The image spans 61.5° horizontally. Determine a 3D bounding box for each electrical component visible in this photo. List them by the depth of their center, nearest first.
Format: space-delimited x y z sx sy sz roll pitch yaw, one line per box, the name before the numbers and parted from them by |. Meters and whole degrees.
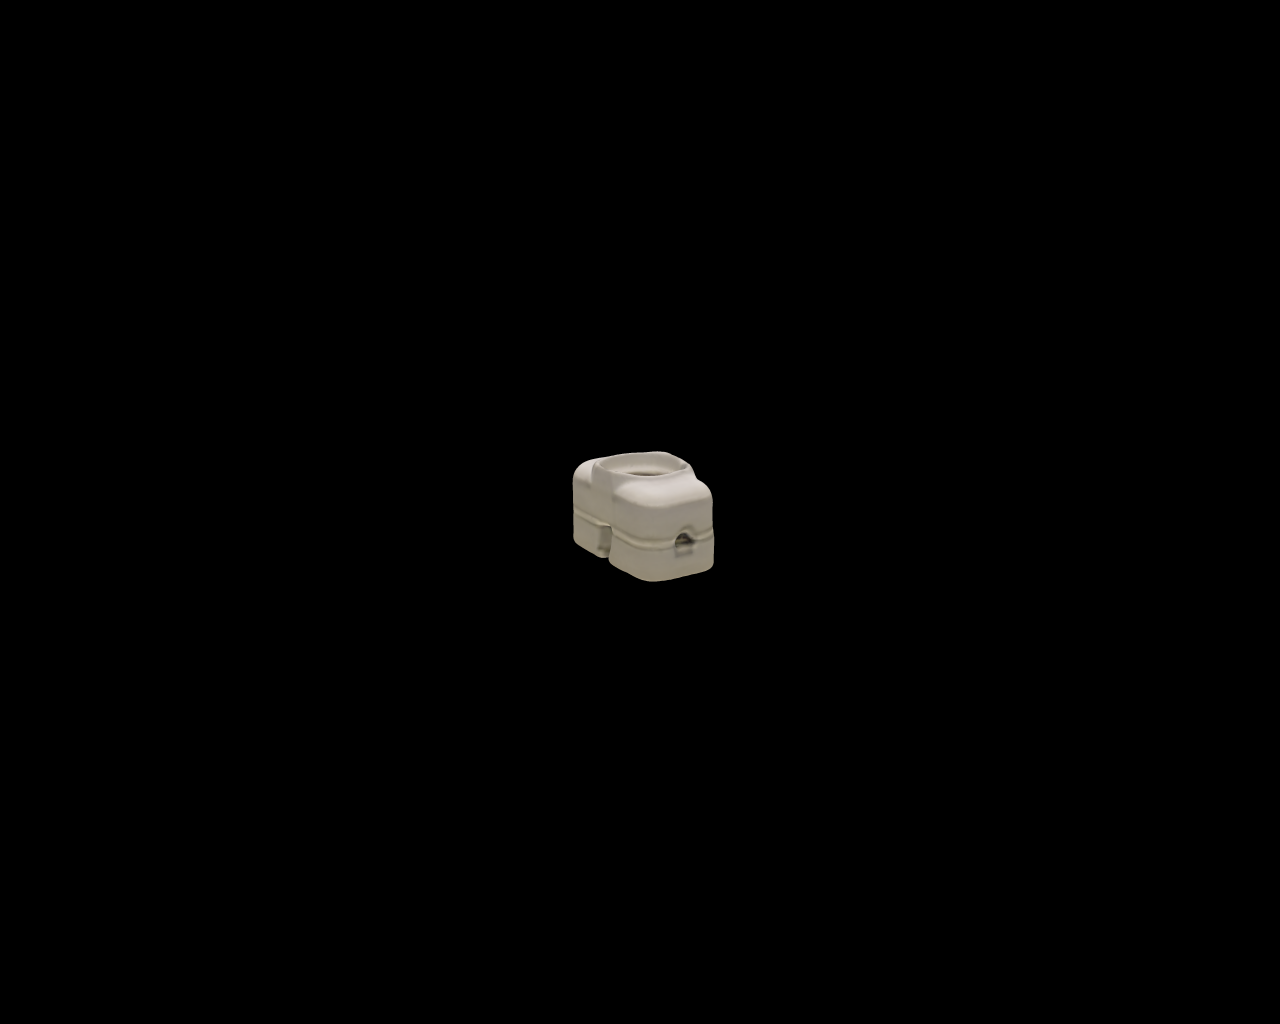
electrical component | 0.001 -0.003 0.650 0.054 0.059 0.095 -11 21 -30
